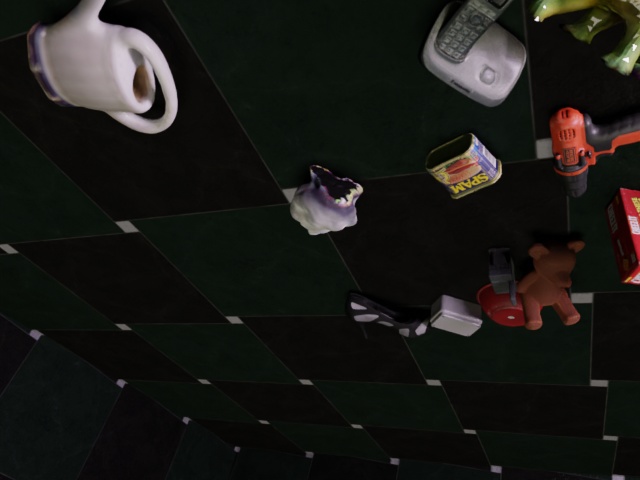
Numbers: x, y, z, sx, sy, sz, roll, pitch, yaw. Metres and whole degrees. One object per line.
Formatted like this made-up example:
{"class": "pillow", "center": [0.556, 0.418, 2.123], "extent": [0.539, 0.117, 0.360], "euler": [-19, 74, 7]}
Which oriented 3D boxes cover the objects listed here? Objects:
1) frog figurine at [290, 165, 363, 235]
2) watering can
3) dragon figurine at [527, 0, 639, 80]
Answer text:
{"class": "frog figurine", "center": [0.003, -0.052, 1.028], "extent": [0.137, 0.125, 0.156], "euler": [6, 137, -25]}
{"class": "watering can", "center": [-0.349, -0.301, 0.803], "extent": [0.224, 0.106, 0.339], "euler": [7, 145, 10]}
{"class": "dragon figurine", "center": [0.371, -0.298, 0.536], "extent": [0.412, 0.124, 0.238], "euler": [-8, 136, -40]}
